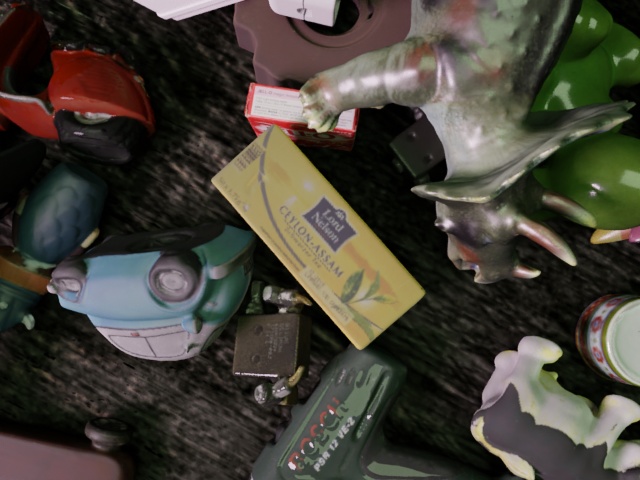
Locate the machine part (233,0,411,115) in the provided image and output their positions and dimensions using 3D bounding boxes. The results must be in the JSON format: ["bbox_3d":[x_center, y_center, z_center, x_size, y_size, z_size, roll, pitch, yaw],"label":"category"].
[{"bbox_3d":[0.013,-0.198,0.465,0.179,0.056,0.179,0,88,1],"label":"machine part"}]

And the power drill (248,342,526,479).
[{"bbox_3d":[0.046,0.215,0.438,0.207,0.086,0.232,25,85,10],"label":"power drill"}]

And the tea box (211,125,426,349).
[{"bbox_3d":[-0.001,-0.001,0.435,0.068,0.098,0.169,-42,89,0],"label":"tea box"}]

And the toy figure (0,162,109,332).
[{"bbox_3d":[-0.238,0.009,0.459,0.064,0.058,0.154,34,93,10],"label":"toy figure"}]

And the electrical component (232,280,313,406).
[{"bbox_3d":[-0.038,0.082,0.441,0.078,0.045,0.102,2,73,24],"label":"electrical component"}]

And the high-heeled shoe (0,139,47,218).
[{"bbox_3d":[-0.274,0.046,0.407,0.249,0.086,0.145,-42,112,-12],"label":"high-heeled shoe"}]

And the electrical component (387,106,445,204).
[{"bbox_3d":[0.092,-0.083,0.474,0.063,0.021,0.094,-35,88,0],"label":"electrical component"}]

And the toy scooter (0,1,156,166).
[{"bbox_3d":[-0.227,-0.139,0.458,0.184,0.075,0.135,6,72,-3],"label":"toy scooter"}]

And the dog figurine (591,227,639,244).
[{"bbox_3d":[0.299,-0.088,0.431,0.219,0.108,0.191,-43,88,1],"label":"dog figurine"}]

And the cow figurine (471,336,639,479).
[{"bbox_3d":[0.202,0.162,0.420,0.167,0.068,0.098,37,61,3],"label":"cow figurine"}]

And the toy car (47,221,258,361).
[{"bbox_3d":[-0.126,0.047,0.434,0.162,0.109,0.102,-8,105,9],"label":"toy car"}]

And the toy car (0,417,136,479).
[{"bbox_3d":[-0.256,0.183,0.451,0.202,0.053,0.089,12,82,-2],"label":"toy car"}]

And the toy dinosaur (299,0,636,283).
[{"bbox_3d":[0.107,-0.168,0.338,0.192,0.131,0.404,11,96,34],"label":"toy dinosaur"}]

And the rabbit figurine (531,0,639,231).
[{"bbox_3d":[0.182,-0.077,0.404,0.159,0.121,0.170,-36,56,30],"label":"rabbit figurine"}]
